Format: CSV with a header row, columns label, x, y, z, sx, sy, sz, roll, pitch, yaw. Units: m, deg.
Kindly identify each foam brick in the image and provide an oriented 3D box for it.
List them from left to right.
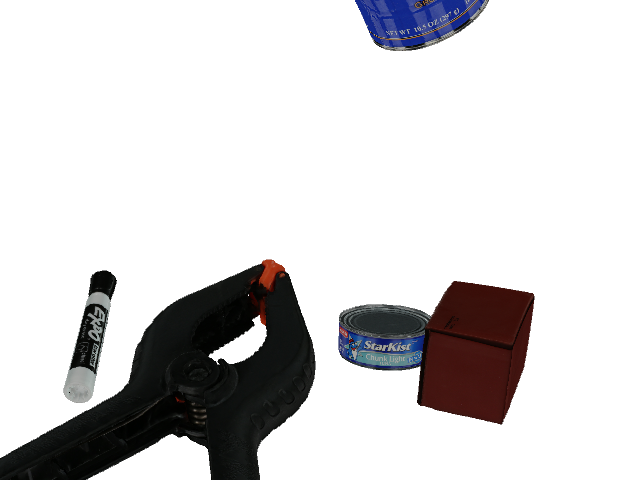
label,x,y,z,sx,sy,sz,roll,pitch,yaw
foam brick,0.093,0.064,0.637,0.053,0.051,0.078,10,23,18

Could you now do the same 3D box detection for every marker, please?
label,x,y,z,sx,sy,sz,roll,pitch,yaw
marker,-0.157,0.062,0.733,0.020,0.020,0.121,0,37,-1

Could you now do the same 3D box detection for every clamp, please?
label,x,y,z,sx,sy,sz,roll,pitch,yaw
clamp,-0.044,0.074,0.442,0.120,0.039,0.171,25,48,19

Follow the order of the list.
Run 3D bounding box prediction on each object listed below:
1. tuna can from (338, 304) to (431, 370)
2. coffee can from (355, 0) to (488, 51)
label,x,y,z,sx,sy,sz,roll,pitch,yaw
tuna can,0.058,0.086,0.948,0.086,0.034,0.086,2,14,-1
coffee can,0.059,-0.231,0.809,0.103,0.102,0.140,0,-43,34
